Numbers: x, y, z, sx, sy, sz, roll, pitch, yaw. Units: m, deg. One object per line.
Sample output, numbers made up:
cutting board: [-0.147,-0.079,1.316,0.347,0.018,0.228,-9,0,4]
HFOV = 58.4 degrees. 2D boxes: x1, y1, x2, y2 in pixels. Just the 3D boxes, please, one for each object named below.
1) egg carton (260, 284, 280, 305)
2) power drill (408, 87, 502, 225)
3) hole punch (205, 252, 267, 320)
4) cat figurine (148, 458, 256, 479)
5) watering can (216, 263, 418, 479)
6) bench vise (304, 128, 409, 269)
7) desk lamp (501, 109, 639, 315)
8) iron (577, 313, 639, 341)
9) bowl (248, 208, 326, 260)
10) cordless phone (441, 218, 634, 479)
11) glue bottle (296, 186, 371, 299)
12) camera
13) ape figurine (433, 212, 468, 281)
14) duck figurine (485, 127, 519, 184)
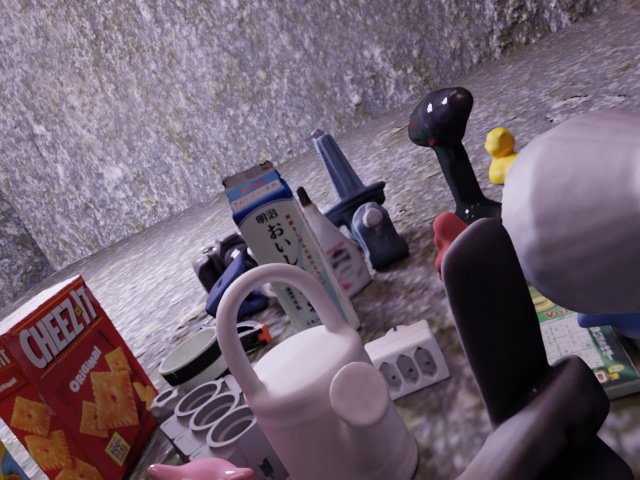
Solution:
egg carton: [-0.031,0.058,0.889,0.107,0.069,0.150,-34,16,-26]
power drill: [0.196,-0.116,0.812,0.075,0.209,0.229,-28,15,-1]
hole punch: [-0.150,0.084,0.967,0.101,0.091,0.108,-27,15,1]
cat figurine: [-0.091,0.200,0.417,0.127,0.118,0.067,-13,20,42]
watering can: [-0.003,0.106,0.432,0.172,0.194,0.101,-13,21,43]
bench vise: [0.060,-0.077,0.892,0.122,0.220,0.207,-33,16,-20]
desk lamp: [0.212,0.025,0.292,0.118,0.214,0.202,-31,15,-16]
iron: [0.309,-0.022,0.425,0.257,0.141,0.119,-20,16,25]
bowl: [-0.046,0.011,1.066,0.167,0.075,0.167,-25,15,8]
cordless phone: [0.091,0.093,0.329,0.148,0.185,0.093,-38,18,-34]
glue bottle: [0.007,0.003,0.805,0.078,0.173,0.037,-36,17,-30]
camera: [-0.177,0.040,1.145,0.143,0.101,0.136,-32,15,-17]
ape figurine: [0.164,0.007,0.677,0.078,0.092,0.076,-32,16,-17]
duck figurine: [0.310,-0.145,0.951,0.077,0.086,0.104,-28,15,-5]
